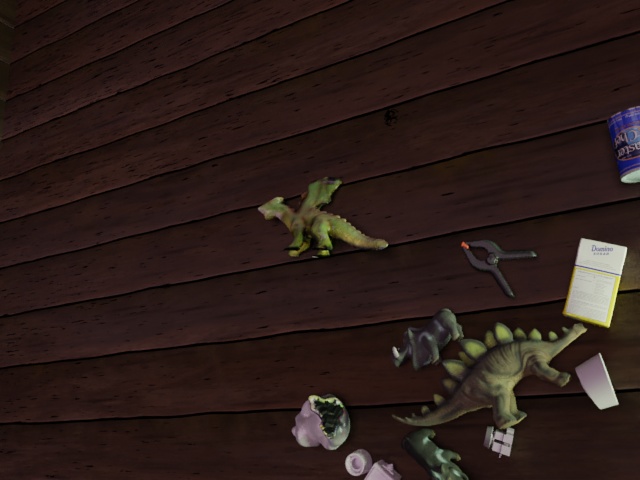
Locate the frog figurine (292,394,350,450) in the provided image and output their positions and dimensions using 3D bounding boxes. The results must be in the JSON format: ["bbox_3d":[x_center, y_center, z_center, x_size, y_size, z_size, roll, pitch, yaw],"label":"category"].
[{"bbox_3d":[0.002,0.474,1.313,0.139,0.124,0.156,43,135,20],"label":"frog figurine"}]

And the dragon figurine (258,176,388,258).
[{"bbox_3d":[0.004,-0.073,1.441,0.409,0.120,0.247,-3,68,25],"label":"dragon figurine"}]
